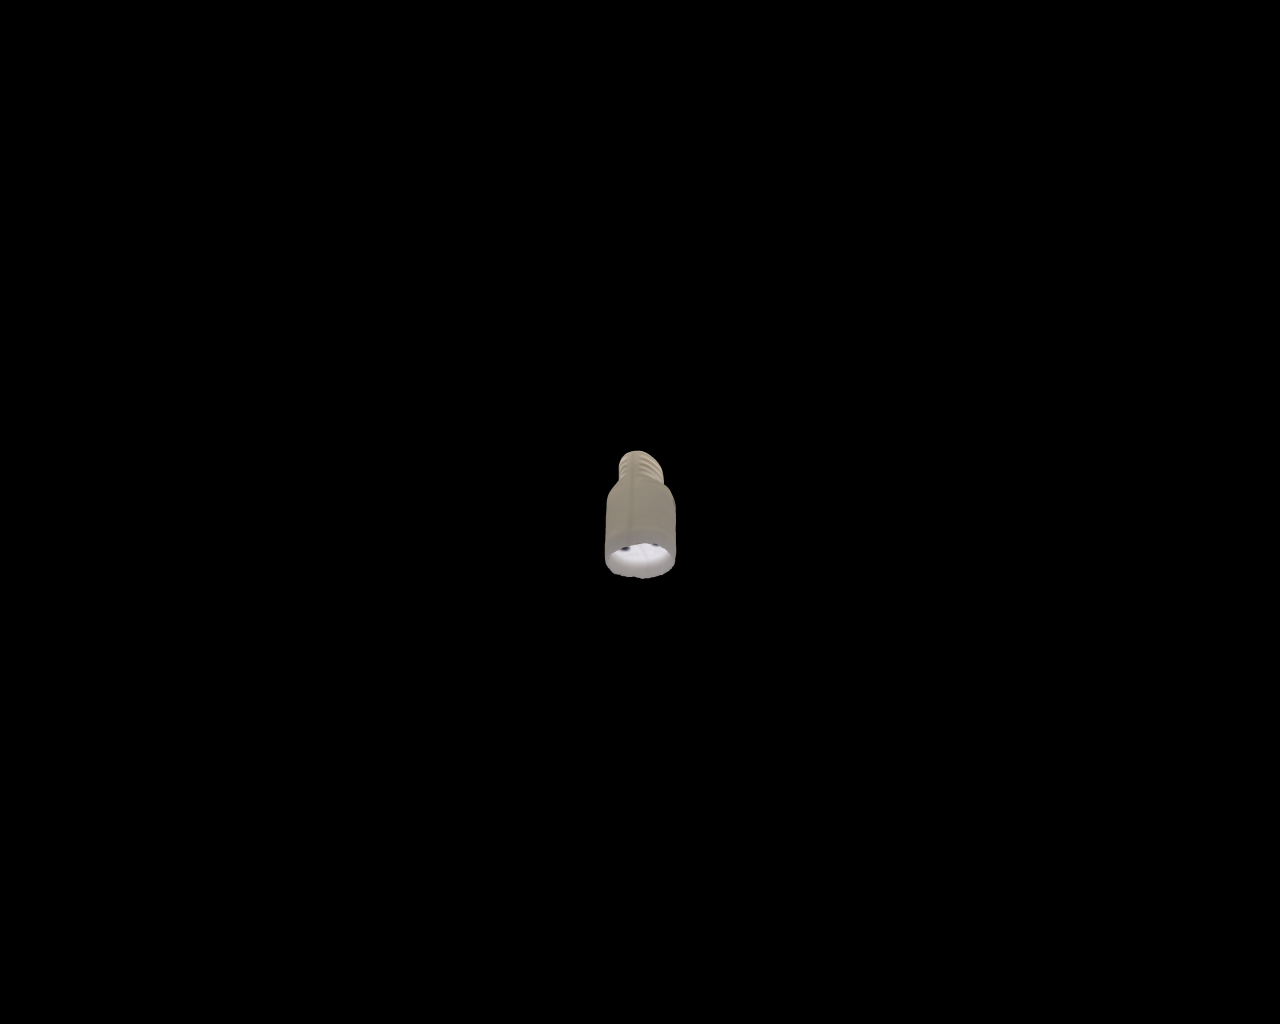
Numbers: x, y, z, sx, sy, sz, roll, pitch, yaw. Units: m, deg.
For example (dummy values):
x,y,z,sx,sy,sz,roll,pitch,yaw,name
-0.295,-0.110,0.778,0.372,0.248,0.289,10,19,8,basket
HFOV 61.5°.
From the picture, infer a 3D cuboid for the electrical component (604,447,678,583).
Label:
x,y,z,sx,sy,sz,roll,pitch,yaw,name
0.001,-0.003,0.650,0.043,0.081,0.043,0,-35,0,electrical component
